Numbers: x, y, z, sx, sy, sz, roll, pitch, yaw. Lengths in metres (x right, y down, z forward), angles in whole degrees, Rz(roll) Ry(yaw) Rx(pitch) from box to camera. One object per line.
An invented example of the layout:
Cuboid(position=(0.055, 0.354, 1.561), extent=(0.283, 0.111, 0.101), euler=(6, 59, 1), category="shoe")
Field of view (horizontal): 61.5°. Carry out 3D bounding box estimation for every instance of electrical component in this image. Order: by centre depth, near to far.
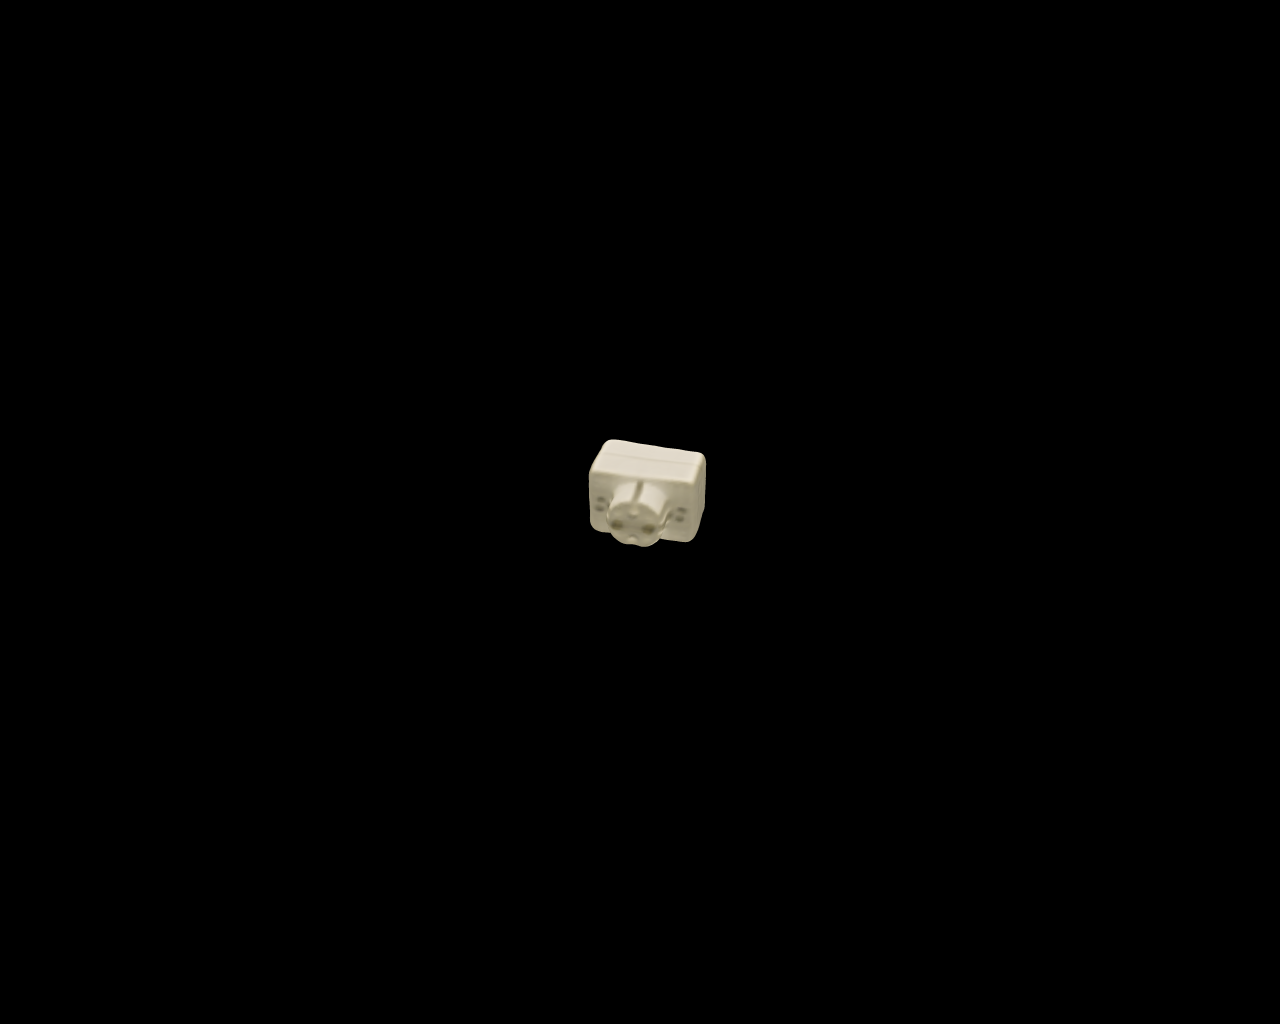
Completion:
Cuboid(position=(0.001, -0.003, 0.650), extent=(0.066, 0.047, 0.077), euler=(8, 36, 11), category="electrical component")
